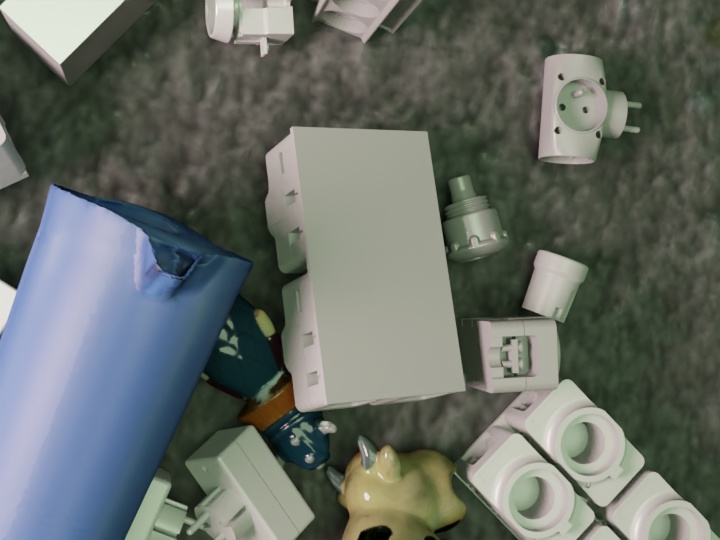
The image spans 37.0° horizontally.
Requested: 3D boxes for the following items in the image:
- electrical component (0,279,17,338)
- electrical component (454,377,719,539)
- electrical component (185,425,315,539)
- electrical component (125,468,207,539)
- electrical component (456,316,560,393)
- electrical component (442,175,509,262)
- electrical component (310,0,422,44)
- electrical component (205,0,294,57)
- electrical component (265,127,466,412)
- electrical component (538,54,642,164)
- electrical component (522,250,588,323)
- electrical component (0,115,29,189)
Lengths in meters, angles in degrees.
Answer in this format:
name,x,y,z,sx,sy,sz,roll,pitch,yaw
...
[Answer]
name,x,y,z,sx,sy,sz,roll,pitch,yaw
electrical component,-0.286,0.031,0.726,0.100,0.048,0.099,33,83,-9
electrical component,0.174,0.180,0.807,0.105,0.060,0.186,-45,97,-8
electrical component,-0.088,0.164,0.744,0.076,0.047,0.083,-42,105,-38
electrical component,-0.145,0.175,0.752,0.077,0.047,0.065,24,85,-10
electrical component,0.109,0.060,0.781,0.056,0.089,0.050,-2,89,-11
electrical component,0.081,-0.039,0.801,0.048,0.048,0.062,-14,85,-11
electrical component,0.006,-0.210,0.749,0.079,0.121,0.063,20,83,-10
electrical component,-0.080,-0.187,0.771,0.055,0.048,0.066,-3,90,-18
electrical component,0.000,0.000,0.750,0.105,0.060,0.186,-2,78,-28
electrical component,0.178,-0.120,0.820,0.079,0.044,0.077,5,88,-11
electrical component,0.147,0.013,0.815,0.040,0.040,0.046,20,91,-10
electrical component,-0.292,-0.115,0.696,0.089,0.061,0.150,-27,74,-10
